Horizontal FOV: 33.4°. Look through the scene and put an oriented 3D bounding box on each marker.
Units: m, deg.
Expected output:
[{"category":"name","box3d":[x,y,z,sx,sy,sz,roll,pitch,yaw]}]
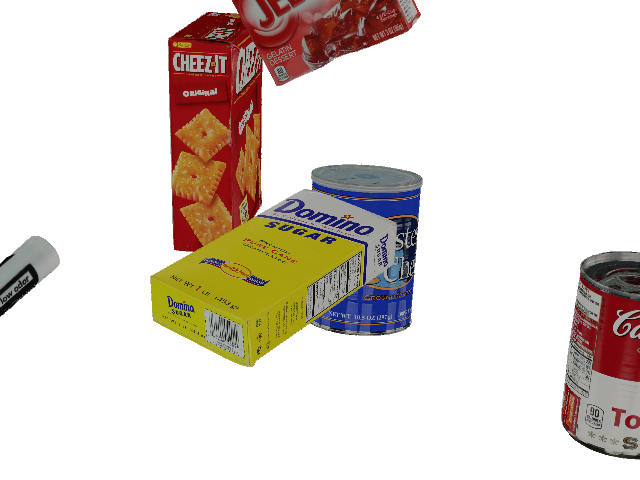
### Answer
[{"category":"marker","box3d":[-0.162,0.040,0.470,0.020,0.020,0.121,0,35,39]}]

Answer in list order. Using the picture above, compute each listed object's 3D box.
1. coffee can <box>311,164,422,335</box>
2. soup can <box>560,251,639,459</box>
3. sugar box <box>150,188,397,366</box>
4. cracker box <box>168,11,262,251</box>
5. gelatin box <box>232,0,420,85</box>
[{"category":"coffee can","box3d":[0.039,0.007,0.999,0.103,0.140,0.103,3,14,-1]},{"category":"soup can","box3d":[0.178,0.065,0.617,0.068,0.102,0.068,2,20,-1]},{"category":"sugar box","box3d":[-0.030,0.021,0.785,0.093,0.048,0.175,23,39,30]},{"category":"cracker box","box3d":[-0.102,-0.114,1.093,0.072,0.214,0.164,5,21,6]},{"category":"gelatin box","box3d":[-0.002,-0.133,0.576,0.089,0.073,0.030,-18,21,29]}]
